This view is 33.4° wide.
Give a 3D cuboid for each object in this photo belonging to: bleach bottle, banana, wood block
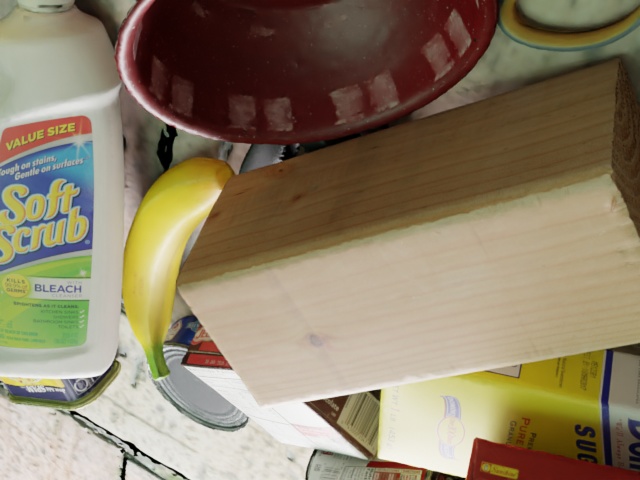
[{"bbox_3d":[-0.168,-0.037,0.633,0.102,0.068,0.251,3,119,-4],"label":"bleach bottle"},{"bbox_3d":[-0.093,0.005,0.668,0.070,0.037,0.198,46,140,22],"label":"banana"},{"bbox_3d":[0.050,0.003,0.493,0.206,0.090,0.090,-14,123,28],"label":"wood block"}]

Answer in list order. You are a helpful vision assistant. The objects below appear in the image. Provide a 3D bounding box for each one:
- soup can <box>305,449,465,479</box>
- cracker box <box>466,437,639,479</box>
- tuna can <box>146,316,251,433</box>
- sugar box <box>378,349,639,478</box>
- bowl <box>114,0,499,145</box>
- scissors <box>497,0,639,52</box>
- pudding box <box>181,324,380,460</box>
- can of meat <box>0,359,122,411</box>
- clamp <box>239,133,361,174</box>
[{"bbox_3d":[0.049,0.163,0.703,0.102,0.068,0.068,-5,125,40],"label":"soup can"},{"bbox_3d":[0.159,0.191,0.584,0.164,0.072,0.213,9,152,14],"label":"cracker box"},{"bbox_3d":[-0.078,0.095,0.756,0.086,0.033,0.086,20,138,19],"label":"tuna can"},{"bbox_3d":[0.122,0.097,0.579,0.176,0.048,0.093,12,135,13],"label":"sugar box"},{"bbox_3d":[-0.008,-0.103,0.459,0.162,0.055,0.162,-7,158,-3],"label":"bowl"},{"bbox_3d":[0.145,-0.124,0.393,0.202,0.016,0.096,-13,120,43],"label":"scissors"},{"bbox_3d":[-0.021,0.096,0.685,0.090,0.039,0.113,0,143,46],"label":"pudding box"},{"bbox_3d":[-0.218,0.081,0.828,0.102,0.057,0.084,-2,126,37],"label":"can of meat"},{"bbox_3d":[-0.004,0.001,0.608,0.165,0.036,0.210,8,136,30],"label":"clamp"}]
